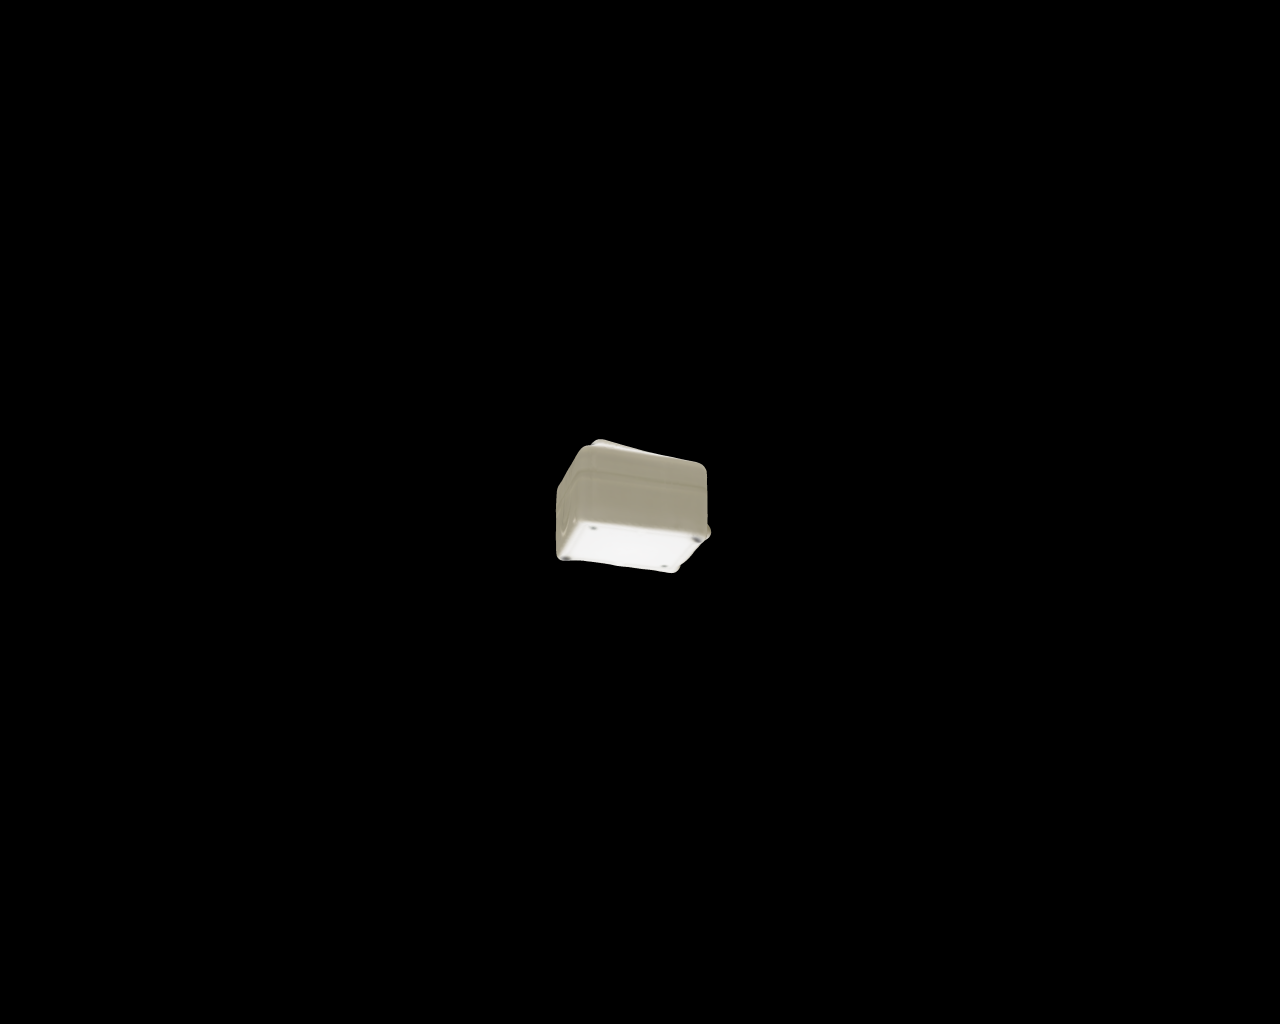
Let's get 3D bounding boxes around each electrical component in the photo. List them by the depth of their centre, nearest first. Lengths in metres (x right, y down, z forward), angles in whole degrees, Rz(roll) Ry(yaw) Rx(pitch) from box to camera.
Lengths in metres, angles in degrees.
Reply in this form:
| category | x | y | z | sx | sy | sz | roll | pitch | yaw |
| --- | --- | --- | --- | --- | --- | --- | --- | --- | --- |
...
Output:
| category | x | y | z | sx | sy | sz | roll | pitch | yaw |
| --- | --- | --- | --- | --- | --- | --- | --- | --- | --- |
| electrical component | 0.001 | -0.003 | 0.650 | 0.096 | 0.061 | 0.061 | 8 | -28 | -16 |
